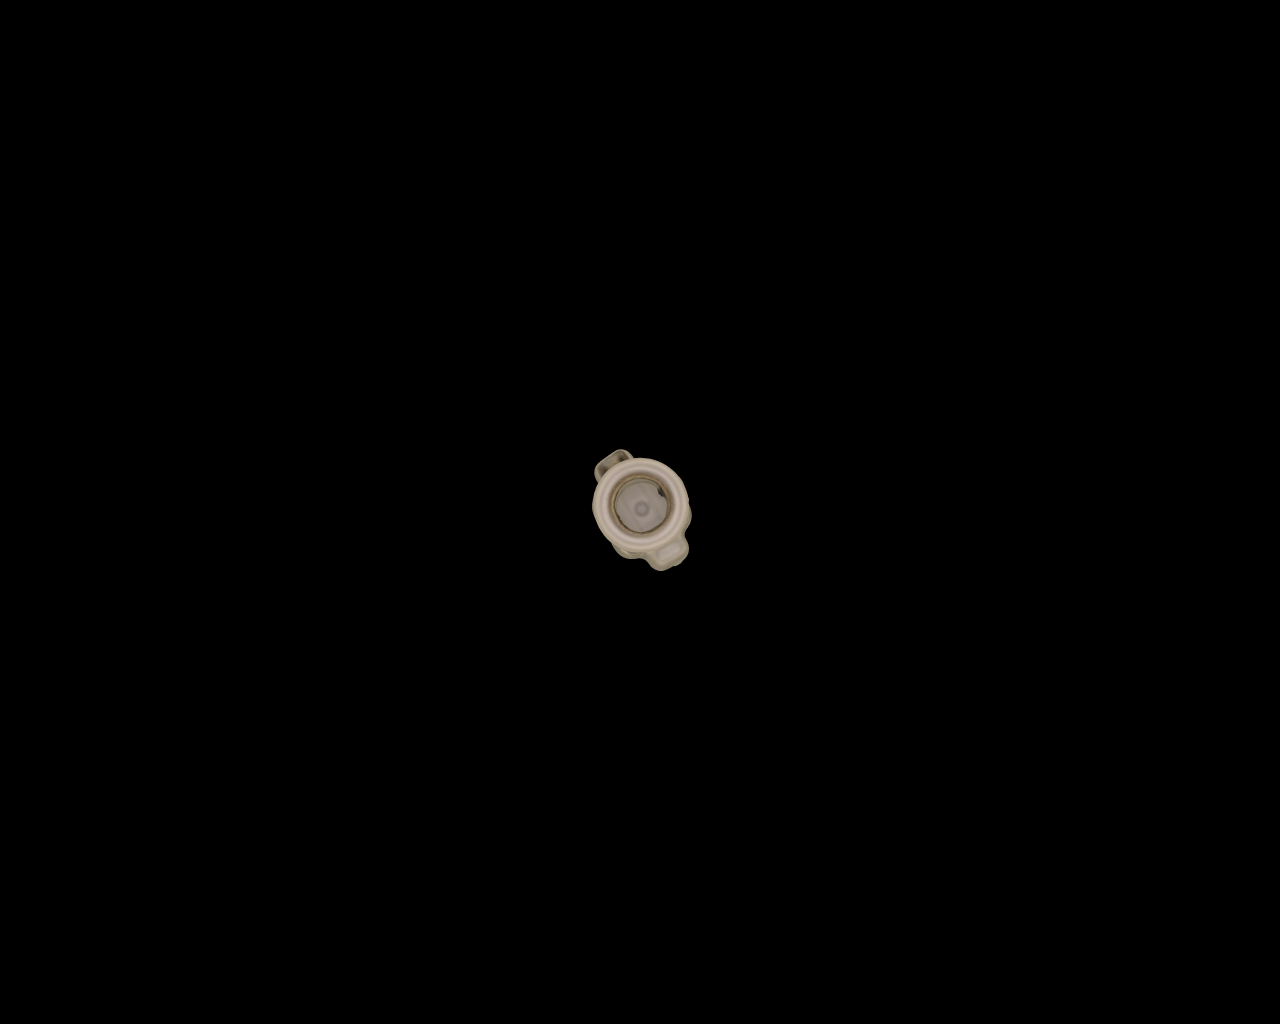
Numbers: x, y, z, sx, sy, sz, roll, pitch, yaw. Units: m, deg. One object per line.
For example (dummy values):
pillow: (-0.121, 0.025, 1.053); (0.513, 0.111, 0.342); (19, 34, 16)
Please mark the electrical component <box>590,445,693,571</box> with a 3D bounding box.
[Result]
electrical component: (0.001, -0.003, 0.650); (0.058, 0.078, 0.057); (-32, -4, -2)
